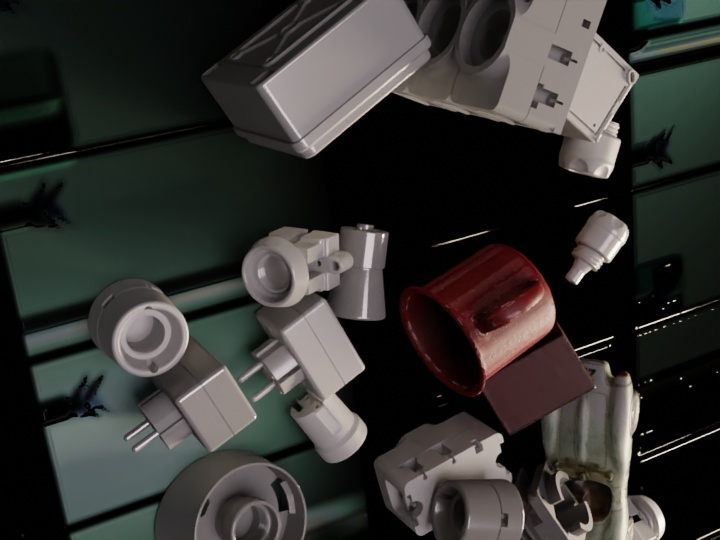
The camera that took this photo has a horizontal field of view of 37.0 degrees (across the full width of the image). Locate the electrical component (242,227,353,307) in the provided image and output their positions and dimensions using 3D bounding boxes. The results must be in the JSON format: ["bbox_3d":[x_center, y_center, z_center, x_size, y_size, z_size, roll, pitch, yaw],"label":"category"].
[{"bbox_3d":[-0.047,-0.003,0.719,0.055,0.066,0.048,-28,122,-57],"label":"electrical component"}]

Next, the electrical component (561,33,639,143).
[{"bbox_3d":[0.143,-0.146,0.786,0.096,0.061,0.061,33,87,-32],"label":"electrical component"}]

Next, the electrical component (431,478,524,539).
[{"bbox_3d":[0.084,0.179,0.785,0.047,0.055,0.055,9,100,-27],"label":"electrical component"}]

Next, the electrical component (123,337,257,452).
[{"bbox_3d":[-0.120,0.092,0.706,0.077,0.066,0.047,-36,118,-16],"label":"electrical component"}]

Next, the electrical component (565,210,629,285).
[{"bbox_3d":[0.187,-0.016,0.865,0.035,0.035,0.061,37,87,-32],"label":"electrical component"}]

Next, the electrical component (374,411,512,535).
[{"bbox_3d":[0.062,0.154,0.832,0.089,0.056,0.050,-25,115,-21],"label":"electrical component"}]

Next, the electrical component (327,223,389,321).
[{"bbox_3d":[0.000,0.000,0.762,0.044,0.044,0.065,3,98,-30],"label":"electrical component"}]

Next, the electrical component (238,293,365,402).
[{"bbox_3d":[-0.049,0.061,0.748,0.077,0.047,0.065,-37,119,-15],"label":"electrical component"}]

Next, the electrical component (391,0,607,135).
[{"bbox_3d":[0.074,-0.148,0.695,0.062,0.150,0.089,15,97,-33],"label":"electrical component"}]

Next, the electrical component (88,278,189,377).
[{"bbox_3d":[-0.141,0.038,0.690,0.055,0.047,0.055,-8,108,-27],"label":"electrical component"}]

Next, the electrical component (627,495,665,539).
[{"bbox_3d":[0.235,0.227,0.951,0.055,0.066,0.048,-12,146,-34],"label":"electrical component"}]

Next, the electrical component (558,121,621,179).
[{"bbox_3d":[0.180,-0.104,0.830,0.043,0.043,0.062,12,97,-31],"label":"electrical component"}]

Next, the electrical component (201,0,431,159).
[{"bbox_3d":[-0.029,-0.127,0.669,0.109,0.109,0.056,-41,117,-13],"label":"electrical component"}]

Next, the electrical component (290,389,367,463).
[{"bbox_3d":[-0.023,0.111,0.782,0.040,0.040,0.046,-43,114,-12],"label":"electrical component"}]

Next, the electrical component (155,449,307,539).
[{"bbox_3d":[-0.090,0.178,0.764,0.099,0.064,0.099,-2,93,-35],"label":"electrical component"}]
